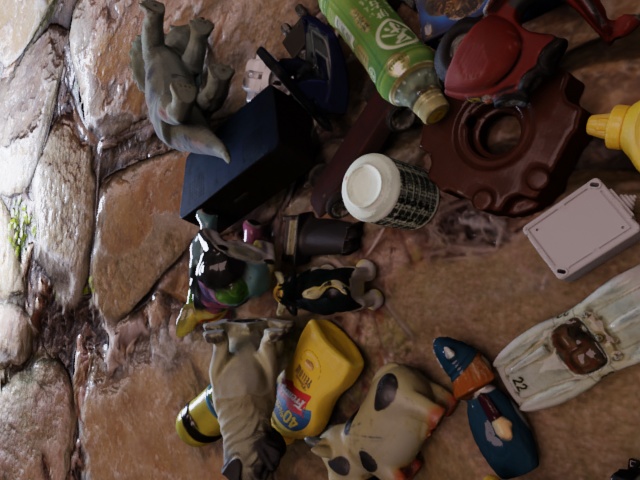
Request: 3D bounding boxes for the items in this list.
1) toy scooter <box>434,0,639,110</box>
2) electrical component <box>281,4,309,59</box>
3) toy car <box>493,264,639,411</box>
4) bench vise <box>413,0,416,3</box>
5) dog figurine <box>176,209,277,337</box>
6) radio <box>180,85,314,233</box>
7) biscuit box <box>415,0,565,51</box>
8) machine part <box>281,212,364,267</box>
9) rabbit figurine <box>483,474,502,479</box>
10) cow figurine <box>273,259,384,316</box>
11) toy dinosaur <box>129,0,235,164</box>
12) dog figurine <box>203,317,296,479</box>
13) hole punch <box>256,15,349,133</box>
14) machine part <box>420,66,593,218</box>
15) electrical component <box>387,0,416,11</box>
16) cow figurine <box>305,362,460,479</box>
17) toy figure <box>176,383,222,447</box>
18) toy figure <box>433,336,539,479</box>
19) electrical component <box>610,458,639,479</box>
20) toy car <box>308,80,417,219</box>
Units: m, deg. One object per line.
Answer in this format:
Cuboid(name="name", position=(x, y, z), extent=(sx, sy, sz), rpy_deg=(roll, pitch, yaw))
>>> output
Cuboid(name="toy scooter", position=(0.201, -0.191, 0.494), extent=(0.135, 0.075, 0.183), rpy_deg=(48, 114, 25))
Cuboid(name="electrical component", position=(-0.023, -0.299, 0.792), extent=(0.063, 0.021, 0.094), rpy_deg=(-44, 60, 29))
Cuboid(name="toy car", position=(0.258, 0.092, 0.502), extent=(0.201, 0.056, 0.073), rpy_deg=(-43, 61, 30))
Cuboid(name="bench vise", position=(0.128, -0.405, 0.597), extent=(0.241, 0.129, 0.223), rpy_deg=(-27, 74, 47))
Cuboid(name="dog figurine", position=(-0.148, 0.078, 0.797), extent=(0.192, 0.108, 0.219), rpy_deg=(-121, 44, -54))
Cuboid(name="radio", position=(-0.115, -0.117, 0.803), extent=(0.230, 0.073, 0.131), rpy_deg=(-30, 50, 34))
Cuboid(name="biscuit box", position=(0.205, -0.267, 0.570), extent=(0.203, 0.063, 0.059), rpy_deg=(-15, 79, 39))
Cuboid(name="machine part", position=(-0.002, -0.002, 0.742), extent=(0.139, 0.039, 0.084), rpy_deg=(-3, 77, 42))
Cuboid(name="rabbit figurine", position=(0.175, 0.306, 0.481), extent=(0.122, 0.173, 0.162), rpy_deg=(20, 104, 43))
Cuboid(name="cow figurine", position=(-0.010, 0.069, 0.704), extent=(0.167, 0.098, 0.068), rpy_deg=(-10, 87, 39))
Cuboid(name="toy dinosaur", position=(-0.218, -0.222, 0.838), extent=(0.192, 0.131, 0.405), rpy_deg=(121, 141, -51))
Cuboid(name="dog figurine", position=(-0.094, 0.203, 0.708), extent=(0.121, 0.172, 0.190), rpy_deg=(-1, 91, 6))
Cuboid(name="hole punch", position=(-0.008, -0.222, 0.709), extent=(0.092, 0.115, 0.142), rpy_deg=(-41, 40, 4))
Cuboid(name="machine part", position=(0.192, -0.114, 0.574), extent=(0.179, 0.056, 0.179), rpy_deg=(-5, 82, 40))
Cuboid(name="electrical component", position=(0.071, -0.311, 0.698), extent=(0.078, 0.045, 0.102), rpy_deg=(-46, 60, 30))
Cuboid(name="cow figurine", position=(0.064, 0.230, 0.638), extent=(0.127, 0.085, 0.194), rpy_deg=(37, 112, 30))
Cuboid(name="toy figure", position=(-0.148, 0.245, 0.811), extent=(0.180, 0.089, 0.082), rpy_deg=(-43, 53, 32))
Cuboid(name="toy figure", position=(0.171, 0.169, 0.567), extent=(0.154, 0.058, 0.064), rpy_deg=(65, 147, 19))
Cuboid(name="electrical component", position=(0.277, 0.222, 0.435), extent=(0.075, 0.119, 0.047), rpy_deg=(6, 91, 38))
Cuboid(name="toy car", position=(0.053, -0.114, 0.693), extent=(0.202, 0.053, 0.089), rpy_deg=(-57, 40, 23))
